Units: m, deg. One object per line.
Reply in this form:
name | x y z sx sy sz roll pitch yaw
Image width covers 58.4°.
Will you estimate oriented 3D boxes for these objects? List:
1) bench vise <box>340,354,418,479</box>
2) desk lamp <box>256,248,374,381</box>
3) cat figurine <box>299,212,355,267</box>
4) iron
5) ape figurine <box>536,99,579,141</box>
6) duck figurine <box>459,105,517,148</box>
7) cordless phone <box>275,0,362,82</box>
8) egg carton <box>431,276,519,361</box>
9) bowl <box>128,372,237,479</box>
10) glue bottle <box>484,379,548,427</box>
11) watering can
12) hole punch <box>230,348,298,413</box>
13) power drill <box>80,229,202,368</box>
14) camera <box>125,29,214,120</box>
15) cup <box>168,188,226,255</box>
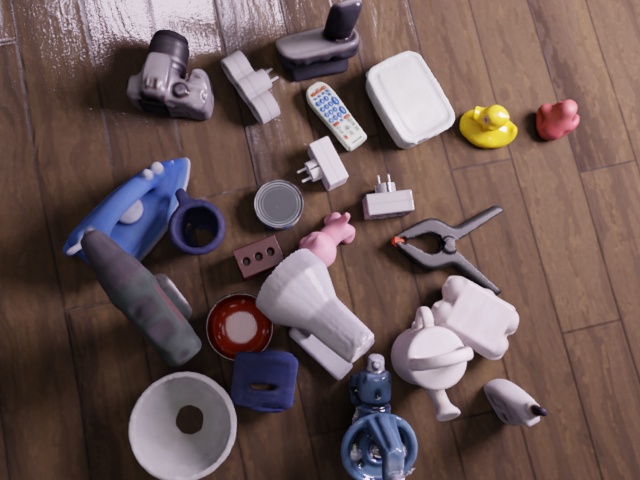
bench vise | 0.082 0.289 0.879 0.121 0.219 0.207 -18 83 -8
desk lamp | 0.003 0.122 0.901 0.203 0.213 0.118 43 80 2
cat figurine | 0.009 0.003 0.968 0.067 0.117 0.128 41 80 2
iron | -0.309 -0.056 0.935 0.118 0.141 0.258 38 80 1
ape figurine | 0.445 -0.229 1.061 0.078 0.092 0.076 39 80 2
duck figurine | 0.317 -0.215 1.049 0.104 0.086 0.077 18 80 -2
cordless phone | -0.001 -0.361 0.990 0.147 0.185 0.094 -19 83 -8
egg carton | 0.269 0.134 0.998 0.150 0.069 0.107 30 80 0
bowl | -0.216 0.296 0.922 0.167 0.074 0.167 1 81 -5
glue bottle | 0.324 0.270 0.929 0.037 0.173 0.078 -27 84 -9
watering can | 0.186 0.196 0.917 0.101 0.194 0.173 -31 85 -9
hole punch | -0.089 0.231 0.937 0.108 0.091 0.101 6 81 -4
power drill | -0.265 0.092 0.882 0.076 0.208 0.229 -39 86 -10
camera | -0.255 -0.293 0.998 0.143 0.100 0.137 9 80 -4
cup | -0.208 -0.026 0.963 0.092 0.095 0.118 -27 84 -9
